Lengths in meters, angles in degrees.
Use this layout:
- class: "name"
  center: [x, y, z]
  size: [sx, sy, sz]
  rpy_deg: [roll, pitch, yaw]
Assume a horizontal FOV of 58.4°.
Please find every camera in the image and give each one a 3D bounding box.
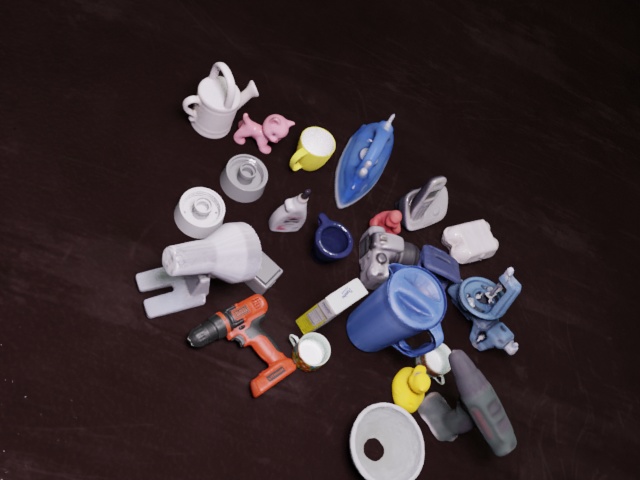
- class: "camera"
  center: [0.171, 0.042, 1.365]
  size: [0.137, 0.100, 0.143]
  rpy_deg: [11, 61, -18]

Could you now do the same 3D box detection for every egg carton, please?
- class: "egg carton"
  center: [0.393, 0.006, 1.499]
  size: [0.151, 0.069, 0.107]
  rpy_deg: [-14, 72, -28]

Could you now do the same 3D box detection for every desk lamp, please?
- class: "desk lamp"
  center: [-0.235, 0.057, 1.112]
  size: [0.204, 0.213, 0.118]
  rpy_deg: [-15, 72, -29]

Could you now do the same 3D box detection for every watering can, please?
- class: "watering can"
  center: [-0.227, -0.332, 1.319]
  size: [0.101, 0.193, 0.173]
  rpy_deg: [46, 57, 3]

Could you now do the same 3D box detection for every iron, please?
- class: "iron"
  center: [0.120, -0.202, 1.439]
  size: [0.119, 0.141, 0.258]
  rpy_deg: [30, 57, -7]

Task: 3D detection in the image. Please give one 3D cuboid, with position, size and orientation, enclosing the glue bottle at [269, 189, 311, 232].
- class: "glue bottle"
  center: [-0.056, -0.069, 1.277]
  size: [0.078, 0.173, 0.037]
  rpy_deg: [-4, 67, -25]

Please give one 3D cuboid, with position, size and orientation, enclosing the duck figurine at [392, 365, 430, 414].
- class: "duck figurine"
  center: [0.207, 0.322, 1.250]
  size: [0.078, 0.086, 0.104]
  rpy_deg: [24, 58, -11]

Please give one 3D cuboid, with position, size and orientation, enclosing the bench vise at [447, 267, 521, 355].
- class: "bench vise"
  center: [0.420, 0.157, 1.346]
  size: [0.207, 0.219, 0.122]
  rpy_deg: [46, 57, 3]

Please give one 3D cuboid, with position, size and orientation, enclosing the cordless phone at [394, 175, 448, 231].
- class: "cordless phone"
  center: [0.285, -0.107, 1.438]
  size: [0.148, 0.184, 0.094]
  rpy_deg: [-21, 75, -30]

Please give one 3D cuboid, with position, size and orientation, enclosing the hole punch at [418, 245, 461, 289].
- class: "hole punch"
  center: [0.289, 0.063, 1.412]
  size: [0.109, 0.091, 0.101]
  rpy_deg: [26, 58, -10]

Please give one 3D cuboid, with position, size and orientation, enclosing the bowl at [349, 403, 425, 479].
- class: "bowl"
  center: [0.125, 0.423, 1.171]
  size: [0.168, 0.074, 0.167]
  rpy_deg: [10, 62, -19]

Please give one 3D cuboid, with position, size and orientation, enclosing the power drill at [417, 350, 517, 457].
- class: "power drill"
  center: [0.298, 0.351, 1.203]
  size: [0.076, 0.208, 0.229]
  rpy_deg: [-31, 81, -32]

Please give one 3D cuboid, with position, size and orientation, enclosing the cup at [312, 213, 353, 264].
- class: "cup"
  center: [0.012, 0.005, 1.317]
  size: [0.092, 0.094, 0.117]
  rpy_deg: [-18, 73, -29]

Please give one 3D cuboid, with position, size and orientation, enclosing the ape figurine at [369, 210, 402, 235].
- class: "ape figurine"
  center: [0.169, -0.044, 1.412]
  size: [0.078, 0.092, 0.076]
  rpy_deg: [34, 57, -5]

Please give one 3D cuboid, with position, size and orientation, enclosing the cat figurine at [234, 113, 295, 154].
- class: "cat figurine"
  center: [-0.131, -0.271, 1.377]
  size: [0.128, 0.117, 0.067]
  rpy_deg: [17, 60, -15]
